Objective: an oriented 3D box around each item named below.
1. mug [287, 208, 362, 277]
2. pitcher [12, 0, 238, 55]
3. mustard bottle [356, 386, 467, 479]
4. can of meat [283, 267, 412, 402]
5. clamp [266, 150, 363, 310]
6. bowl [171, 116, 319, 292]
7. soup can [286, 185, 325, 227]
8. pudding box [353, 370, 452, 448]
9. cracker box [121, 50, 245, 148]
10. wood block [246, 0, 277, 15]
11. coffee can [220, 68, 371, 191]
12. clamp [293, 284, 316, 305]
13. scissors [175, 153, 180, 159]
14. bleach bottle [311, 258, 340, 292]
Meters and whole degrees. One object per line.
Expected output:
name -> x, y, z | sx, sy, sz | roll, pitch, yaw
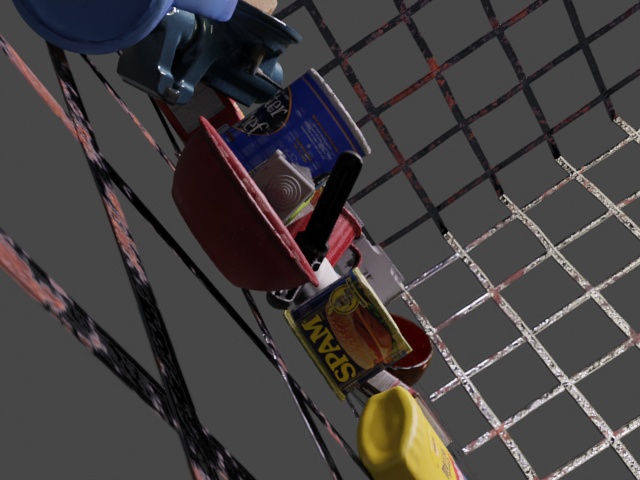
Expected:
mug -> 0.003, 0.006, 1.393 | 0.117, 0.081, 0.093 | 41, -22, -13
pitcher -> -0.149, -0.204, 0.790 | 0.243, 0.149, 0.145 | -109, 177, -70
mustard bottle -> 0.101, 0.222, 0.917 | 0.191, 0.058, 0.096 | 56, 17, -26
can of meat -> 0.027, 0.088, 1.021 | 0.102, 0.084, 0.057 | 56, 2, 0
clamp -> -0.007, 0.001, 1.058 | 0.036, 0.164, 0.210 | 28, -8, 2
bowl -> -0.067, -0.016, 0.829 | 0.162, 0.055, 0.162 | 56, 2, -3
soup can -> -0.045, -0.050, 1.288 | 0.068, 0.102, 0.068 | 56, 2, -3
pudding box -> 0.086, 0.185, 1.163 | 0.090, 0.039, 0.113 | 30, -15, 43
cracker box -> -0.163, -0.188, 1.163 | 0.213, 0.072, 0.164 | 55, 1, -5
wood block -> -0.141, -0.256, 1.296 | 0.090, 0.090, 0.206 | 55, -26, 0
coffee can -> -0.036, -0.088, 1.055 | 0.103, 0.140, 0.103 | 54, 1, -2
clamp -> 0.018, 0.099, 1.150 | 0.120, 0.039, 0.171 | 31, 17, -27
scissors -> -0.102, -0.044, 1.052 | 0.201, 0.016, 0.096 | 54, 1, -43
bleach bottle -> 0.016, 0.077, 1.309 | 0.103, 0.068, 0.250 | 56, 4, 39
